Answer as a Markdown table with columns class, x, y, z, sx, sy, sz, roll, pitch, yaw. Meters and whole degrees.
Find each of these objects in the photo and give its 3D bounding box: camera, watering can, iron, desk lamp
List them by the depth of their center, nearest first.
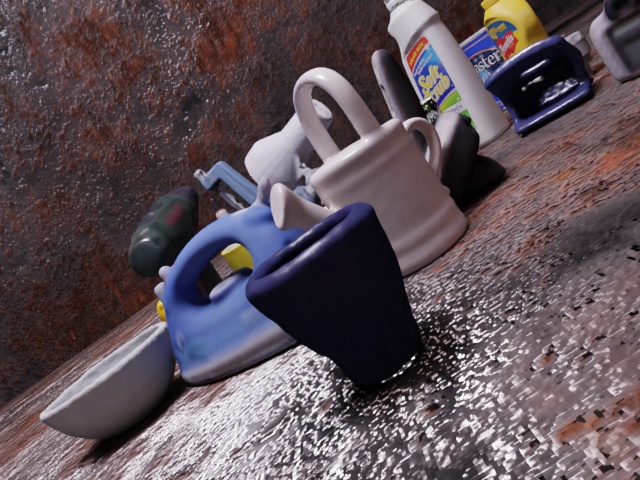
| class | x | y | z | sx | sy | sz | roll | pitch | yaw |
| --- | --- | --- | --- | --- | --- | --- | --- | --- | --- |
| watering can | 0.035 | -0.063 | 0.513 | 0.100 | 0.194 | 0.173 | -27 | 11 | 47 |
| iron | -0.096 | 0.050 | 0.589 | 0.257 | 0.141 | 0.119 | -31 | 9 | 28 |
| camera | 0.371 | -0.257 | 0.596 | 0.137 | 0.101 | 0.143 | -40 | 9 | -30 |
| desk lamp | -0.004 | -0.128 | 1.022 | 0.203 | 0.213 | 0.118 | -31 | 9 | 30 |

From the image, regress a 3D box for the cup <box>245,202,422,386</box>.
| class | x | y | z | sx | sy | sz | roll | pitch | yaw |
| --- | --- | --- | --- | --- | --- | --- | --- | --- | --- |
| cup | 0.010 | 0.041 | 0.357 | 0.092 | 0.095 | 0.117 | -39 | 9 | -28 |

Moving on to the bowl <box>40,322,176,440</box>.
| class | x | y | z | sx | sy | sz | roll | pitch | yaw |
| --- | --- | --- | --- | --- | --- | --- | --- | --- | --- |
| bowl | -0.225 | 0.173 | 0.658 | 0.167 | 0.075 | 0.167 | -35 | 8 | 6 |

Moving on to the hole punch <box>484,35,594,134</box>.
| class | x | y | z | sx | sy | sz | roll | pitch | yaw |
| --- | --- | --- | --- | --- | --- | --- | --- | --- | --- |
| hole punch | 0.270 | -0.198 | 0.711 | 0.108 | 0.091 | 0.101 | -30 | 9 | 36 |

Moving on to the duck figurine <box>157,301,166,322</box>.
| class | x | y | z | sx | sy | sz | roll | pitch | yaw |
| --- | --- | --- | --- | --- | --- | --- | --- | --- | --- |
| duck figurine | -0.219 | 0.125 | 0.887 | 0.077 | 0.086 | 0.104 | -34 | 8 | 12 |

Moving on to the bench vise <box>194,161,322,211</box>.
| class | x | y | z | sx | sy | sz | roll | pitch | yaw |
| --- | --- | --- | --- | --- | --- | --- | --- | --- | --- |
| bench vise | -0.093 | -0.057 | 0.948 | 0.207 | 0.220 | 0.121 | -35 | 8 | 4 |

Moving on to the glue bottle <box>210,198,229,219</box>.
| class | x | y | z | sx | sy | sz | roll | pitch | yaw |
| --- | --- | --- | --- | --- | --- | --- | --- | --- | --- |
| glue bottle | -0.150 | -0.005 | 1.056 | 0.037 | 0.173 | 0.078 | -35 | 8 | 4 |

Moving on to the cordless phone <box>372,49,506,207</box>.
| class | x | y | z | sx | sy | sz | roll | pitch | yaw |
| --- | --- | --- | --- | --- | --- | --- | --- | --- | --- |
| cordless phone | 0.106 | -0.124 | 0.620 | 0.094 | 0.185 | 0.147 | -35 | 8 | 4 |

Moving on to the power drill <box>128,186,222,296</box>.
| class | x | y | z | sx | sy | sz | roll | pitch | yaw |
| --- | --- | --- | --- | --- | --- | --- | --- | --- | --- |
| power drill | -0.172 | 0.028 | 0.806 | 0.075 | 0.208 | 0.230 | -33 | 8 | 13 |
